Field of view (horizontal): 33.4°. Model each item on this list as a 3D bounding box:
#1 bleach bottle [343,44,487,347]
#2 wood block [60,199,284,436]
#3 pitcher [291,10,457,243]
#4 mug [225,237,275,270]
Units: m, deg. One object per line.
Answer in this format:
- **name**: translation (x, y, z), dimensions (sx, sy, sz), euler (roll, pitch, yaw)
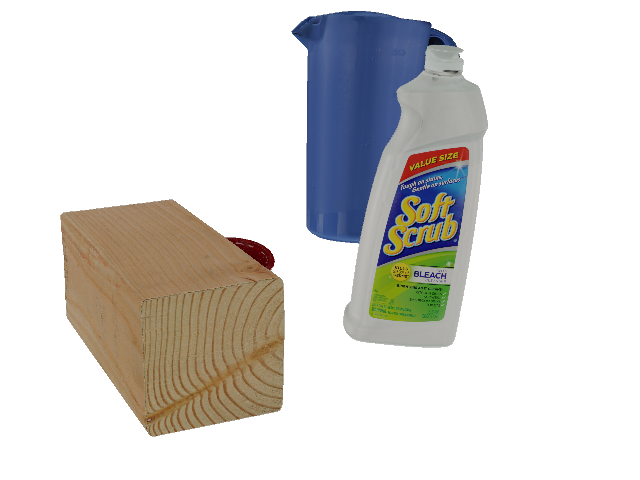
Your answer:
- **bleach bottle**: translation (0.081, -0.037, 0.893), dimensions (0.102, 0.251, 0.068), euler (5, 20, -1)
- **wood block**: translation (-0.106, 0.043, 0.723), dimensions (0.090, 0.090, 0.206), euler (-8, 19, -25)
- **pitcher**: translation (0.055, -0.124, 1.157), dimensions (0.149, 0.243, 0.144), euler (8, 11, 26)
- **mug**: translation (-0.083, 0.058, 1.028), dimensions (0.093, 0.081, 0.117), euler (-22, 36, -37)
